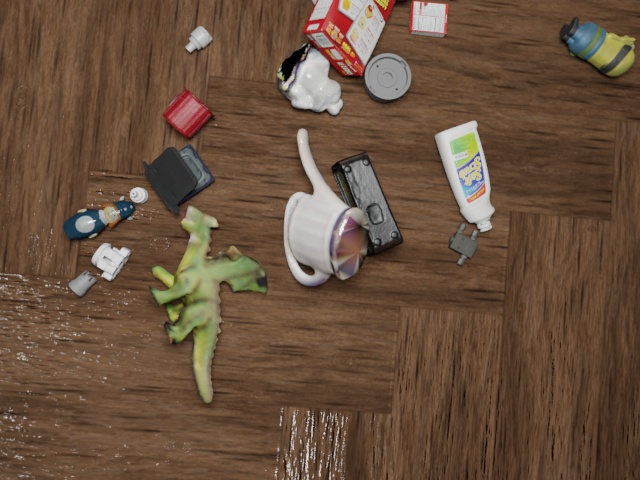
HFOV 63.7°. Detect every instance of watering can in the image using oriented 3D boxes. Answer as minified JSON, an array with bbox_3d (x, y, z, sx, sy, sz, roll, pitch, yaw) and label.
[{"bbox_3d":[0.003,-0.056,1.108,0.104,0.226,0.344,-9,110,-45],"label":"watering can"}]

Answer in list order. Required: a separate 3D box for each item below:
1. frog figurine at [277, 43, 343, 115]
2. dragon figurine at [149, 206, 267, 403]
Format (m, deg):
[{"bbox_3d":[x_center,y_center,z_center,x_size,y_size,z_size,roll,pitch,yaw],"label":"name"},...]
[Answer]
[{"bbox_3d":[-0.014,-0.363,1.196,0.158,0.123,0.139,27,77,-38],"label":"frog figurine"},{"bbox_3d":[-0.231,0.123,1.148,0.244,0.121,0.410,-24,90,-12],"label":"dragon figurine"}]
